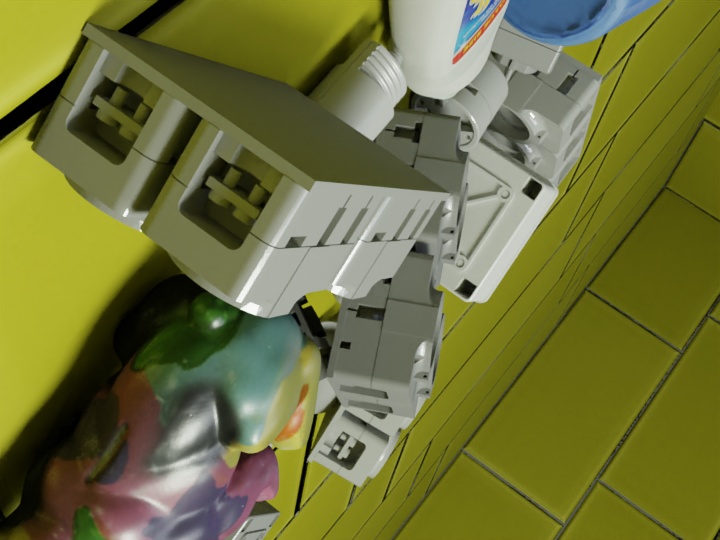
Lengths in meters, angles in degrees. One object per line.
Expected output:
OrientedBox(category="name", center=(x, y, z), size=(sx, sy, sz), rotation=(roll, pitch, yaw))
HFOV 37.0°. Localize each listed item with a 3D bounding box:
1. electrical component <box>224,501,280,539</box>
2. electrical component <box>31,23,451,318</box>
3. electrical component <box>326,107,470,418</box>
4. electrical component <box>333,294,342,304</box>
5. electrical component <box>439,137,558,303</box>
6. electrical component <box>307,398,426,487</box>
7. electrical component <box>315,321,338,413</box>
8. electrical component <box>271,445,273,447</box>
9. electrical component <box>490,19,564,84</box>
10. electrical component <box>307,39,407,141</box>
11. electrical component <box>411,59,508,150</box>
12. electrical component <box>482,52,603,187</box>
OrientedBox(category="electrical component", center=(-0.129, 0.233, 0.907), size=(0.108, 0.056, 0.108), rotation=(-54, 166, -3))
OrientedBox(category="electrical component", center=(-0.042, -0.039, 0.467), size=(0.060, 0.105, 0.186), rotation=(-58, 165, 13))
OrientedBox(category="electrical component", center=(0.031, -0.002, 0.725), size=(0.105, 0.060, 0.186), rotation=(74, 27, -72))
OrientedBox(category="electrical component", center=(0.000, 0.000, 0.815), size=(0.045, 0.045, 0.055), rotation=(-49, 164, -21))
OrientedBox(category="electrical component", center=(0.076, -0.047, 0.826), size=(0.108, 0.109, 0.056), rotation=(-58, 163, 11))
OrientedBox(category="electrical component", center=(0.017, 0.112, 0.993), size=(0.105, 0.060, 0.186), rotation=(-59, -178, 15))
OrientedBox(category="electrical component", center=(-0.021, 0.073, 0.916), size=(0.079, 0.043, 0.077), rotation=(-44, 162, -38))
OrientedBox(category="electrical component", center=(-0.095, 0.113, 0.724), size=(0.047, 0.066, 0.076), rotation=(-52, 165, -10))
OrientedBox(category="electrical component", center=(0.117, -0.165, 0.763), size=(0.083, 0.047, 0.075), rotation=(-68, -179, -50))
OrientedBox(category="electrical component", center=(-0.004, -0.091, 0.595), size=(0.081, 0.043, 0.043), rotation=(-50, 165, -17))
OrientedBox(category="electrical component", center=(0.071, -0.120, 0.754), size=(0.047, 0.055, 0.055), rotation=(-53, 166, -24))
OrientedBox(category="electrical component", center=(0.133, -0.122, 0.874), size=(0.061, 0.089, 0.150), rotation=(-52, 166, -11))
